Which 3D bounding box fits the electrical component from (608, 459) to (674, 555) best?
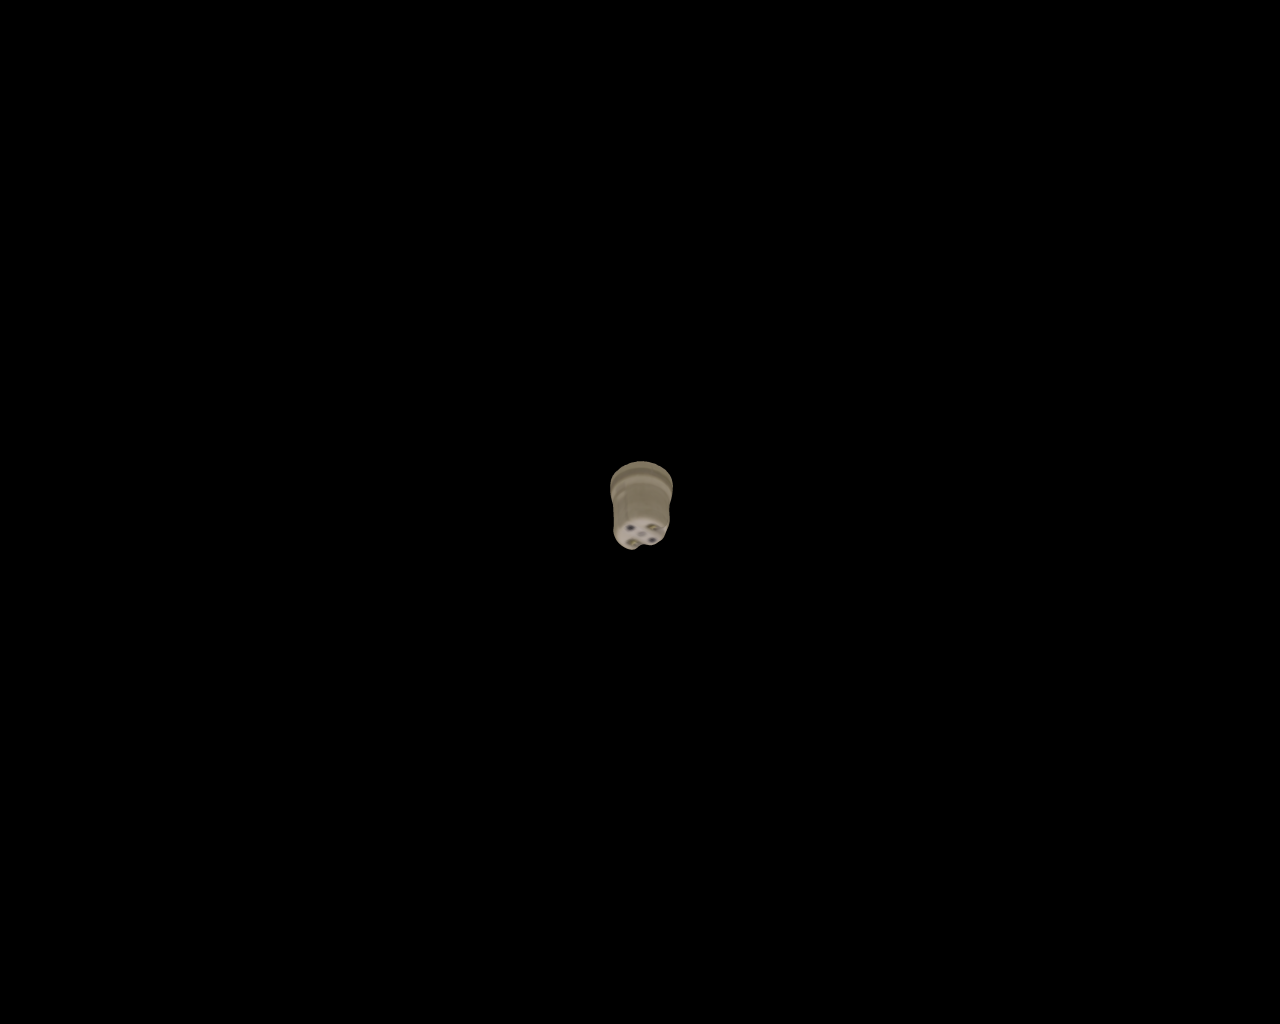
[{"bbox_3d":[0.001,-0.003,0.650,0.040,0.046,0.040,0,-45,0],"label":"electrical component"}]
